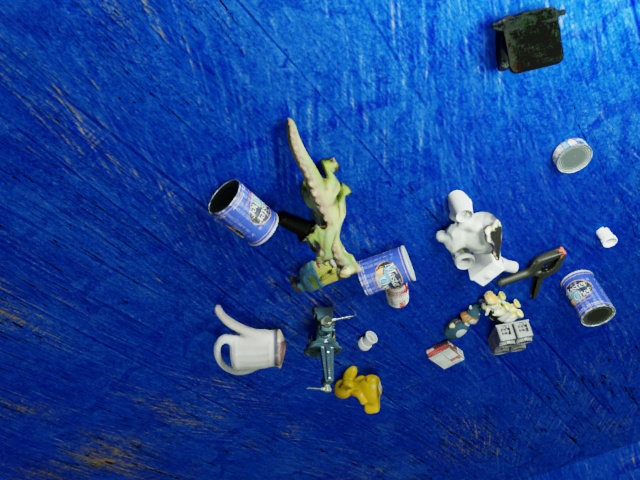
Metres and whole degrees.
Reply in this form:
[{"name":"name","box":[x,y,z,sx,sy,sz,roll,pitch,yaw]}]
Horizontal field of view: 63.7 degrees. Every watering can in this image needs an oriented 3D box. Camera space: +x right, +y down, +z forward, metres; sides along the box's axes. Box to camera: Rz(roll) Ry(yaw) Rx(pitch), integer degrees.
[{"name":"watering can","box":[-0.218,0.316,1.594,0.224,0.106,0.339,-2,133,-7]}]

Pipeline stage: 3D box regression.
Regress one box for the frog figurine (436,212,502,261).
[{"name":"frog figurine","box":[0.402,-0.015,1.390,0.159,0.124,0.135,5,156,41]}]

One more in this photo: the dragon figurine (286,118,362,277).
[{"name":"dragon figurine","box":[0.004,-0.060,1.182,0.121,0.249,0.402,-19,135,17]}]
